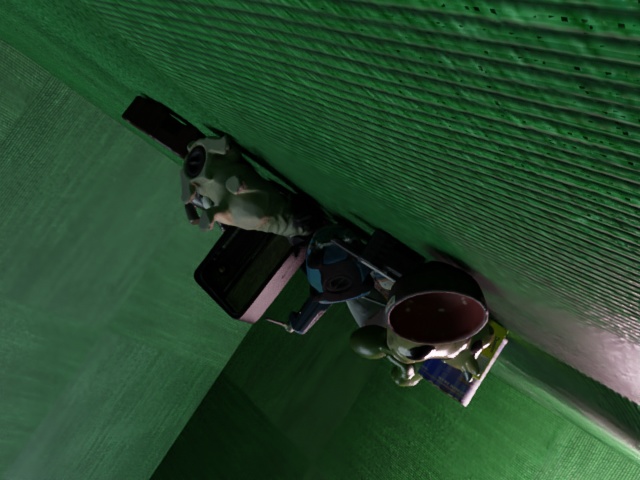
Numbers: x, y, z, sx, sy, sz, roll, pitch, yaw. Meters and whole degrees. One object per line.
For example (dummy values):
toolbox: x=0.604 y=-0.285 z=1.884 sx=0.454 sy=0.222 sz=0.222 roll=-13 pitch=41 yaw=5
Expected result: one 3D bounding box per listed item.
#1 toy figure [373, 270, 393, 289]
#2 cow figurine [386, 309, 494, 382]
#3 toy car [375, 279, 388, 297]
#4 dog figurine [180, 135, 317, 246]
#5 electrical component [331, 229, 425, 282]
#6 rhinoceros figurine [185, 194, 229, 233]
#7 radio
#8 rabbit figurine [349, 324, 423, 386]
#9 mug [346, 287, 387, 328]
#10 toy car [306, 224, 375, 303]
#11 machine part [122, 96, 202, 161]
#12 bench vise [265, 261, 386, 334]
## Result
toy figure: x=0.138 y=0.071 z=0.867 sx=0.154 sy=0.058 sz=0.064 roll=35 pitch=132 yaw=-21
cow figurine: x=0.174 y=0.134 z=0.752 sx=0.195 sy=0.127 sz=0.086 roll=4 pitch=-161 yaw=-37
toy car: x=0.118 y=0.082 z=1.216 sx=0.202 sy=0.053 sz=0.089 roll=35 pitch=179 yaw=-35
dog figurine: x=-0.105 y=-0.077 z=0.833 sx=0.190 sy=0.121 sz=0.172 roll=12 pitch=-132 yaw=-50
electrical component: x=0.076 y=0.015 z=0.722 sx=0.119 sy=0.047 sz=0.075 roll=34 pitch=176 yaw=6
rhinoceros figurine: x=-0.173 y=-0.075 z=1.013 sx=0.190 sy=0.073 sz=0.112 roll=6 pitch=-122 yaw=-48
radio: x=-0.103 y=0.018 z=0.932 sx=0.131 sy=0.229 sz=0.073 roll=37 pitch=177 yaw=23
rabbit figurine: x=0.147 y=0.218 z=1.066 sx=0.170 sy=0.121 sz=0.159 roll=15 pitch=159 yaw=-17
mug: x=0.090 y=0.131 z=1.132 sx=0.109 sy=0.081 sz=0.107 roll=22 pitch=-157 yaw=-46
toy car: x=0.024 y=0.028 z=0.876 sx=0.161 sy=0.109 sz=0.103 roll=73 pitch=-176 yaw=-48
machine part: x=-0.267 y=-0.190 z=0.974 sx=0.179 sy=0.056 sz=0.179 roll=34 pitch=178 yaw=1
bench vise: x=0.012 y=0.099 z=1.043 sx=0.128 sy=0.240 sz=0.224 roll=30 pitch=-166 yaw=-32
